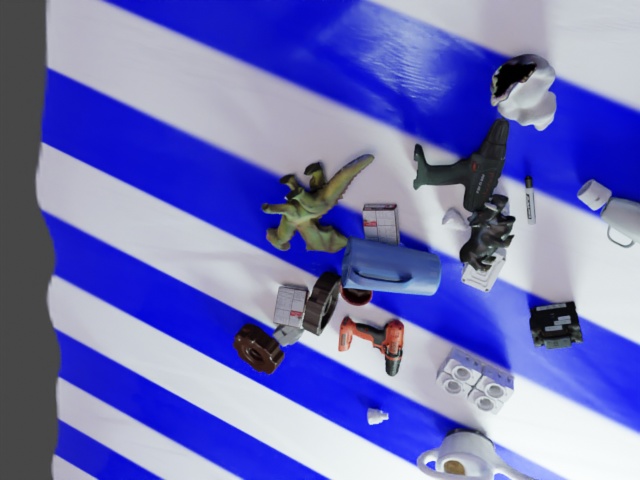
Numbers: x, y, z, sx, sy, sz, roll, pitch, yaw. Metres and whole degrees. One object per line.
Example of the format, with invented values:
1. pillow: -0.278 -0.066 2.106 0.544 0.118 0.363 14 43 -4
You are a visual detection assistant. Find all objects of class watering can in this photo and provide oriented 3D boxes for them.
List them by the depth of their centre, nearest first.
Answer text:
1. watering can: 0.450 0.622 1.435 0.347 0.225 0.103 -2 96 21

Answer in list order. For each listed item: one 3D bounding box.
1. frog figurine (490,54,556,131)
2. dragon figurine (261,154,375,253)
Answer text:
1. frog figurine: 0.448 -0.315 1.103 0.158 0.125 0.135 21 117 -32
2. dragon figurine: 0.004 -0.069 1.376 0.407 0.125 0.239 -16 124 27
